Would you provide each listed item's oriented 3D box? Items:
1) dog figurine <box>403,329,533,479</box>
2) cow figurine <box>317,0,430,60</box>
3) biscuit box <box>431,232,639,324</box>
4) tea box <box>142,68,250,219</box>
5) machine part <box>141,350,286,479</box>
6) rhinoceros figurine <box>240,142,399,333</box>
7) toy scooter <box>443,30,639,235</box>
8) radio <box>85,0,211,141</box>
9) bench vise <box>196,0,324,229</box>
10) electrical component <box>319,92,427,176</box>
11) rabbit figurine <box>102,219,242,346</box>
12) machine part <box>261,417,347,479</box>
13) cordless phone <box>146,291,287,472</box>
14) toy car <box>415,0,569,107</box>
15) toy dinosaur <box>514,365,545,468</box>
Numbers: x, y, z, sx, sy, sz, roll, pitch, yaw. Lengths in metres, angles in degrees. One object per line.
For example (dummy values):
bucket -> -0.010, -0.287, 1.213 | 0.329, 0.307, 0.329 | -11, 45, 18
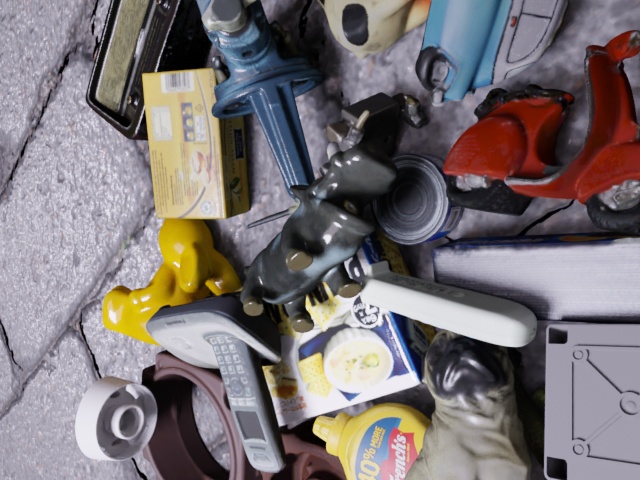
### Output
dog figurine -> 0.099, 0.178, 0.431 | 0.172, 0.121, 0.191 | -31, 46, 27
cow figurine -> 0.015, -0.261, 0.510 | 0.127, 0.085, 0.195 | -34, 76, 29
biscuit box -> 0.190, 0.027, 0.421 | 0.203, 0.059, 0.062 | -3, 96, 38
tea box -> -0.144, -0.111, 0.636 | 0.098, 0.068, 0.169 | 3, 104, 18
machine part -> -0.144, 0.243, 0.695 | 0.202, 0.087, 0.200 | 10, 103, 38
rhinoceros figurine -> -0.001, -0.001, 0.472 | 0.190, 0.073, 0.112 | -50, 26, 34
toy scooter -> 0.175, -0.080, 0.400 | 0.184, 0.075, 0.135 | 14, 97, 53
radio -> -0.216, -0.247, 0.694 | 0.131, 0.073, 0.229 | 41, 119, 27
bench vise -> -0.048, -0.138, 0.515 | 0.224, 0.129, 0.240 | -162, 53, -79
electrical component -> 0.049, -0.099, 0.496 | 0.045, 0.102, 0.078 | 40, 141, 35
rabbit figurine -> -0.183, 0.046, 0.685 | 0.163, 0.121, 0.173 | 5, 80, 44
machine part -> 0.011, 0.290, 0.599 | 0.180, 0.056, 0.179 | 6, 101, 36
cordless phone -> -0.097, 0.147, 0.563 | 0.147, 0.089, 0.184 | -15, 90, 39
toy car -> 0.136, -0.181, 0.414 | 0.103, 0.109, 0.161 | 12, 113, 12
toy dinosaur -> 0.272, 0.248, 0.364 | 0.472, 0.105, 0.198 | 40, 111, 33
